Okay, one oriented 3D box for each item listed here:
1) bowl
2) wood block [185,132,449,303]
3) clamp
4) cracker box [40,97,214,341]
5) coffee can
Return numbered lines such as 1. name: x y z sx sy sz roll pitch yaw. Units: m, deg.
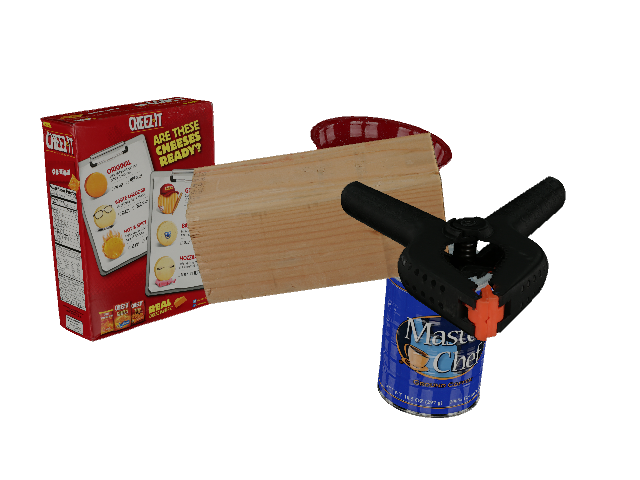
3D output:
1. bowl: 0.065 -0.088 1.212 0.162 0.055 0.162 7 27 -4
2. wood block: -0.001 -0.019 0.903 0.206 0.091 0.090 -8 31 4
3. clamp: 0.087 0.003 0.713 0.164 0.036 0.210 1 25 8
4. cracker box: -0.185 -0.026 1.063 0.163 0.214 0.072 -17 22 -42
5. coffee can: 0.111 0.084 1.031 0.103 0.140 0.103 2 25 -1
